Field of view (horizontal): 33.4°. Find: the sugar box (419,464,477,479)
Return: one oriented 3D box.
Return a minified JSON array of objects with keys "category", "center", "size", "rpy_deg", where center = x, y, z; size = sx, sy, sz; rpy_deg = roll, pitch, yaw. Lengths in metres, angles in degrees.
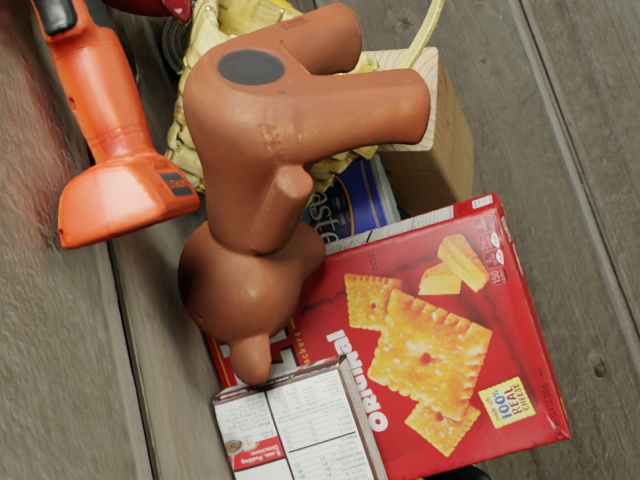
[{"category":"sugar box","center":[0.073,0.215,0.959],"size":[0.176,0.048,0.093],"rpy_deg":[25,30,-22]}]

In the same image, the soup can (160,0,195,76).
[{"category":"soup can","center":[-0.091,-0.167,0.888],"size":[0.102,0.068,0.068],"rpy_deg":[-75,147,-77]}]

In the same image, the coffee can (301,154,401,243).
[{"category":"coffee can","center":[-0.006,0.001,0.846],"size":[0.102,0.140,0.103],"rpy_deg":[-17,90,-83]}]

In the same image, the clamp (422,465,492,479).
[{"category":"clamp","center":[0.027,0.142,0.816],"size":[0.210,0.165,0.036],"rpy_deg":[55,44,-10]}]

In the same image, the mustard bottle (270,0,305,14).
[{"category":"mustard bottle","center":[-0.041,-0.193,0.980],"size":[0.192,0.058,0.096],"rpy_deg":[37,-6,14]}]

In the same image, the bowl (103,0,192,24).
[{"category":"bowl","center":[-0.135,-0.207,0.674],"size":[0.162,0.055,0.162],"rpy_deg":[-17,90,-84]}]

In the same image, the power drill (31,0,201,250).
[{"category":"power drill","center":[-0.119,-0.092,0.505],"size":[0.184,0.057,0.187],"rpy_deg":[-30,103,-84]}]

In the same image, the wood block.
[{"category":"wood block","center":[0.078,-0.086,0.952],"size":[0.206,0.091,0.090],"rpy_deg":[43,49,-68]}]

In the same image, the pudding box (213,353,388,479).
[{"category":"pudding box","center":[-0.010,0.139,0.680],"size":[0.039,0.090,0.113],"rpy_deg":[-42,114,-81]}]

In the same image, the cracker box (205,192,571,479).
[{"category":"cracker box","center":[0.042,0.078,0.723],"size":[0.072,0.214,0.164],"rpy_deg":[-52,124,-78]}]
